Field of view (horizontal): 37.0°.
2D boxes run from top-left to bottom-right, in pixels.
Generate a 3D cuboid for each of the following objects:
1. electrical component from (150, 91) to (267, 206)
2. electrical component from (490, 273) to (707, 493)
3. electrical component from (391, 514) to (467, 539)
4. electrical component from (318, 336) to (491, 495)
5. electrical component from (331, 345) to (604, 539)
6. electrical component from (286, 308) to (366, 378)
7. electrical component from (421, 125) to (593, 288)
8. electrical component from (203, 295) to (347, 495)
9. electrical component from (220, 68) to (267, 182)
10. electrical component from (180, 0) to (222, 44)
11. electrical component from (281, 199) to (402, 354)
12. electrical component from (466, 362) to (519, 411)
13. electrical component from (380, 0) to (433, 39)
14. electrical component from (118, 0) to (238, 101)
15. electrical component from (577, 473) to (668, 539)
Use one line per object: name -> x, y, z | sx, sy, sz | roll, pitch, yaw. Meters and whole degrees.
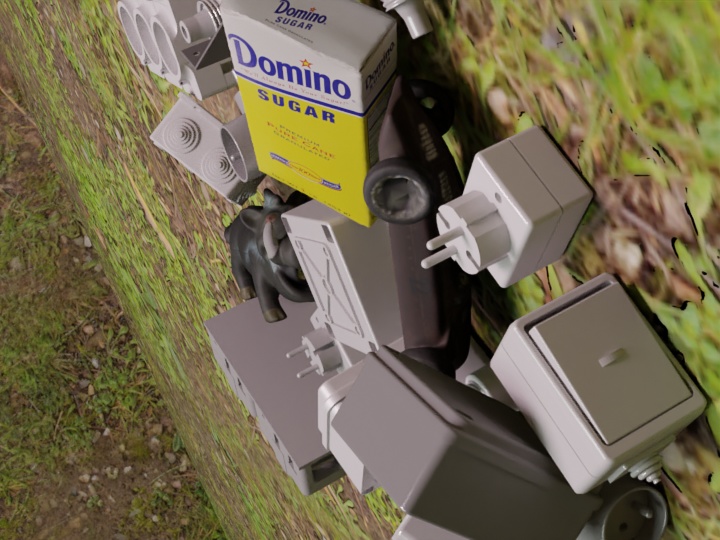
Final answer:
electrical component -> -0.125, -0.100, 0.917 | 0.100, 0.048, 0.100 | 38, 180, 3
electrical component -> 0.117, 0.058, 0.516 | 0.096, 0.062, 0.061 | 57, 161, 20
electrical component -> 0.068, 0.158, 0.706 | 0.056, 0.108, 0.108 | 35, 155, 10
electrical component -> 0.031, 0.088, 0.719 | 0.057, 0.113, 0.078 | 52, 159, 26
electrical component -> 0.055, 0.099, 0.576 | 0.109, 0.056, 0.109 | 28, -175, -27
electrical component -> -0.023, 0.063, 0.897 | 0.065, 0.077, 0.047 | 62, 162, 8
electrical component -> 0.064, -0.023, 0.531 | 0.047, 0.077, 0.065 | 56, 161, 21
electrical component -> -0.052, 0.104, 0.989 | 0.186, 0.105, 0.060 | 51, 158, 36
electrical component -> -0.065, -0.113, 0.769 | 0.079, 0.077, 0.043 | 63, 163, 4
electrical component -> -0.102, -0.187, 0.797 | 0.048, 0.062, 0.048 | 53, 160, 30
electrical component -> 0.000, 0.000, 0.777 | 0.109, 0.056, 0.108 | 16, 130, 67
electrical component -> 0.075, 0.080, 0.666 | 0.035, 0.061, 0.035 | 53, 160, 30
electrical component -> 0.020, -0.149, 0.551 | 0.061, 0.035, 0.035 | 65, 163, -9
electrical component -> -0.152, -0.206, 0.913 | 0.150, 0.062, 0.089 | 36, 147, 56
electrical component -> 0.136, 0.143, 0.610 | 0.077, 0.043, 0.079 | 27, 139, 62
